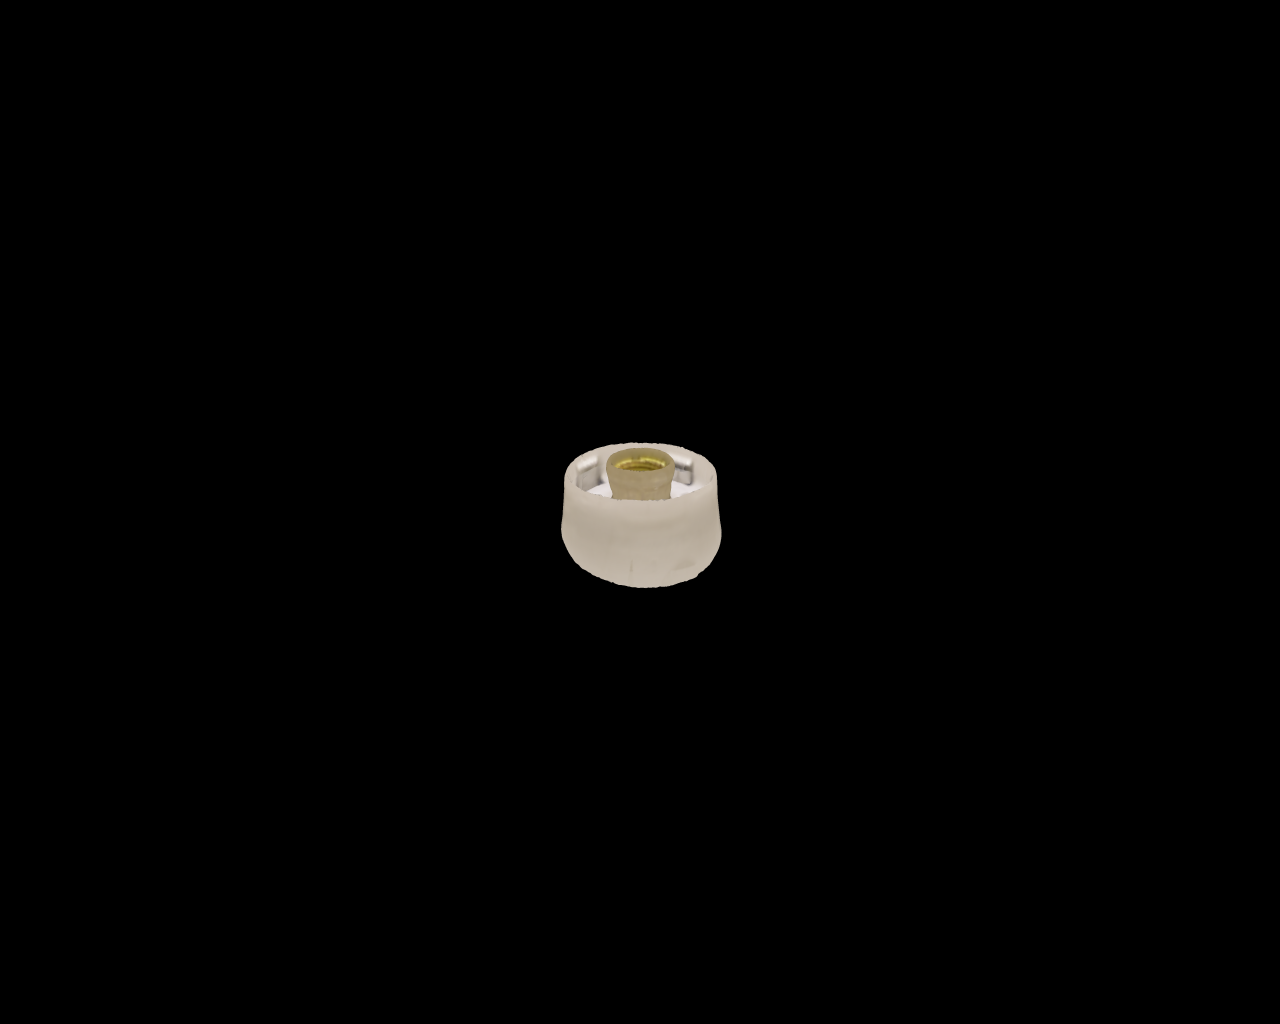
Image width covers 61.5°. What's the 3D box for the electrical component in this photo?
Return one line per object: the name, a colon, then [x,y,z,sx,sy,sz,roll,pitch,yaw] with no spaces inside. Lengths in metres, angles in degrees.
electrical component: [0.001,-0.003,0.650,0.099,0.064,0.099,0,25,0]
